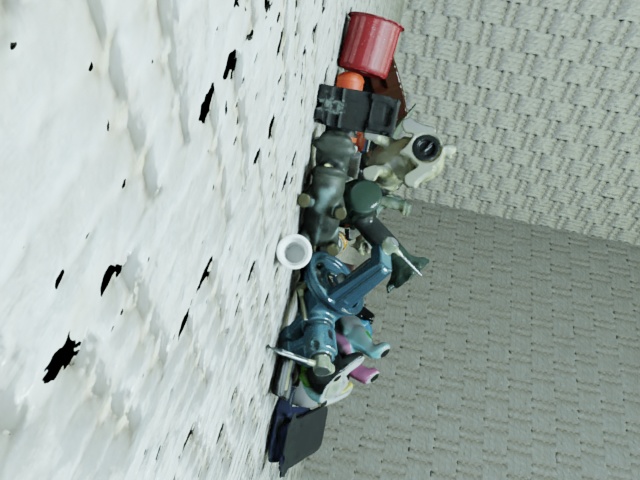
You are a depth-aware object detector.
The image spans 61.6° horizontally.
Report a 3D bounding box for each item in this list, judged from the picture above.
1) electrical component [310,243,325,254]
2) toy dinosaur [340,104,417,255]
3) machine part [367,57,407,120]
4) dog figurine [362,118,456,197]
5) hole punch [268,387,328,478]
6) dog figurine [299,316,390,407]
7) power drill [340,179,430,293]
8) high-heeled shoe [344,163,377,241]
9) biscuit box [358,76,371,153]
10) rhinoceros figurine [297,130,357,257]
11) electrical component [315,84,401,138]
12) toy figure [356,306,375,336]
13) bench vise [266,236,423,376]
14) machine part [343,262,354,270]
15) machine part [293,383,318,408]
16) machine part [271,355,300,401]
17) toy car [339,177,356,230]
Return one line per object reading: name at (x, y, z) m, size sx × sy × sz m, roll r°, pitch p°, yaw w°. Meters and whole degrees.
electrical component at (-0.002, -0.003, 0.951) m, size 0.102 × 0.045 × 0.078 m, roll 92°, pitch -16°, yaw -73°
toy dinosaur at (0.150, -0.166, 1.413) m, size 0.131 × 0.192 × 0.404 m, roll -49°, pitch 146°, yaw -61°
machine part at (0.112, -0.307, 0.997) m, size 0.179 × 0.056 × 0.179 m, roll -18°, pitch 91°, yaw -81°
dog figurine at (0.160, -0.136, 0.996) m, size 0.190 × 0.173 × 0.121 m, roll 34°, pitch 67°, yaw -74°
hole punch at (-0.058, 0.357, 1.025) m, size 0.116 × 0.092 × 0.142 m, roll -12°, pitch 121°, yaw -50°
dog figurine at (0.010, 0.171, 0.973) m, size 0.191 × 0.219 × 0.108 m, roll -19°, pitch 135°, yaw -29°
power drill at (0.089, -0.011, 0.935) m, size 0.086 × 0.207 × 0.232 m, roll -32°, pitch 175°, yaw -13°
high-heeled shoe at (0.071, -0.092, 1.289) m, size 0.145 × 0.086 × 0.249 m, roll -17°, pitch -140°, yaw 51°
biscuit box at (0.092, -0.291, 1.134) m, size 0.059 × 0.063 × 0.202 m, roll -65°, pitch 166°, yaw -69°
rhinoceros figurine at (0.012, -0.067, 0.795) m, size 0.112 × 0.073 × 0.190 m, roll -66°, pitch 167°, yaw -56°
electrical component at (0.059, -0.187, 0.787) m, size 0.134 × 0.115 × 0.058 m, roll -46°, pitch 150°, yaw -75°
toy figure at (0.062, 0.212, 1.145) m, size 0.089 × 0.082 × 0.180 m, roll -93°, pitch -165°, yaw -55°
bench vise at (0.030, 0.086, 0.832) m, size 0.240 × 0.128 × 0.224 m, roll -40°, pitch -159°, yaw 27°
machine part at (0.029, 0.165, 1.357) m, size 0.201 × 0.087 × 0.201 m, roll -64°, pitch 166°, yaw -68°
machine part at (-0.021, 0.254, 1.116) m, size 0.079 × 0.079 × 0.243 m, roll -36°, pitch 139°, yaw -81°
machine part at (-0.057, 0.230, 0.930) m, size 0.139 × 0.039 × 0.084 m, roll 59°, pitch 35°, yaw -79°
toy car at (0.047, -0.077, 1.090) m, size 0.201 × 0.074 × 0.056 m, roll 89°, pitch 18°, yaw -66°
